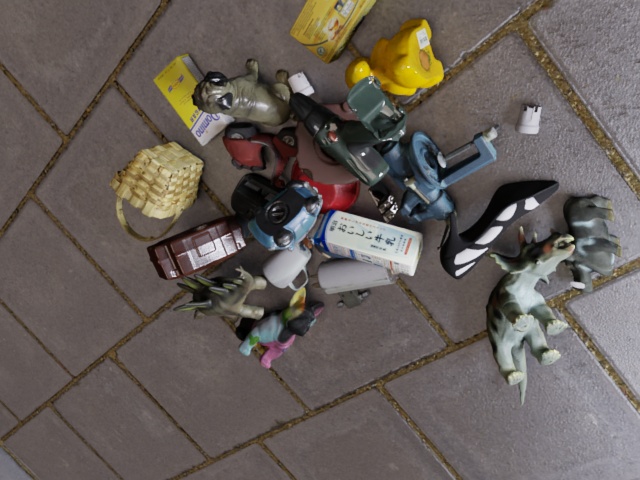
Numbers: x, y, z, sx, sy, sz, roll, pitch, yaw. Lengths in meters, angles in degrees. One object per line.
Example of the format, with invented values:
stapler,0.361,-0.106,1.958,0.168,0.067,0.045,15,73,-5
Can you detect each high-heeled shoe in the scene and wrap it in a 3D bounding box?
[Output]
high-heeled shoe,0.341,-0.017,1.011,0.249,0.086,0.145,-17,116,-3

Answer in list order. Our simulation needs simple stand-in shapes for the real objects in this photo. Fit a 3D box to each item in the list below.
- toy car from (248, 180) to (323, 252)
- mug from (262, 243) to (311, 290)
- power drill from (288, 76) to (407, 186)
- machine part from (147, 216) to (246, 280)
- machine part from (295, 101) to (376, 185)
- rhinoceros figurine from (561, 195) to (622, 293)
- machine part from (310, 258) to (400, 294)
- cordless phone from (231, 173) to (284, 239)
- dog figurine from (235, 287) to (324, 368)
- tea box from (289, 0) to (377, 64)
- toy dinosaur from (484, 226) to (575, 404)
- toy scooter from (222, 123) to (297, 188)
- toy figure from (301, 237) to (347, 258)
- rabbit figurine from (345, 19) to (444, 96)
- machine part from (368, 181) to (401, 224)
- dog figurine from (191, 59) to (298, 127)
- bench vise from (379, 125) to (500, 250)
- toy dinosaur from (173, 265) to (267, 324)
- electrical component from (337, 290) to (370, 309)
toy car,-0.063,-0.043,1.126,0.161,0.102,0.109,-44,62,-5
mug,-0.067,0.060,1.263,0.107,0.081,0.109,-44,80,26
power drill,0.048,-0.203,0.942,0.232,0.086,0.207,47,155,-6
machine part,-0.285,0.018,1.240,0.202,0.201,0.087,3,115,65
machine part,0.032,-0.191,1.070,0.180,0.056,0.179,2,98,12
rhinoceros figurine,0.498,0.010,1.000,0.112,0.073,0.190,-5,113,24
machine part,0.084,0.071,1.208,0.243,0.079,0.079,-13,110,29
cordless phone,-0.143,-0.051,1.252,0.147,0.089,0.184,28,134,7
dog figurine,-0.097,0.202,1.342,0.219,0.192,0.108,-43,114,5
tea box,0.031,-0.421,0.978,0.098,0.068,0.169,40,125,0
toy dinosaur,0.393,0.153,1.087,0.131,0.192,0.404,-6,133,-5
toy scooter,-0.125,-0.181,1.168,0.184,0.075,0.135,8,118,14
toy figure,-0.003,-0.002,1.218,0.155,0.064,0.057,20,160,19
rabbit figurine,0.114,-0.300,0.974,0.173,0.162,0.121,1,130,42
machine part,0.129,-0.075,1.080,0.039,0.139,0.084,-22,105,3
dog figurine,-0.140,-0.267,1.060,0.172,0.190,0.121,22,122,10
bench vise,0.237,-0.126,1.017,0.241,0.129,0.223,-29,104,36
toy dinosaur,-0.227,0.131,1.252,0.471,0.198,0.105,-32,57,52
electrical component,0.070,0.128,1.275,0.094,0.021,0.063,-28,102,33
